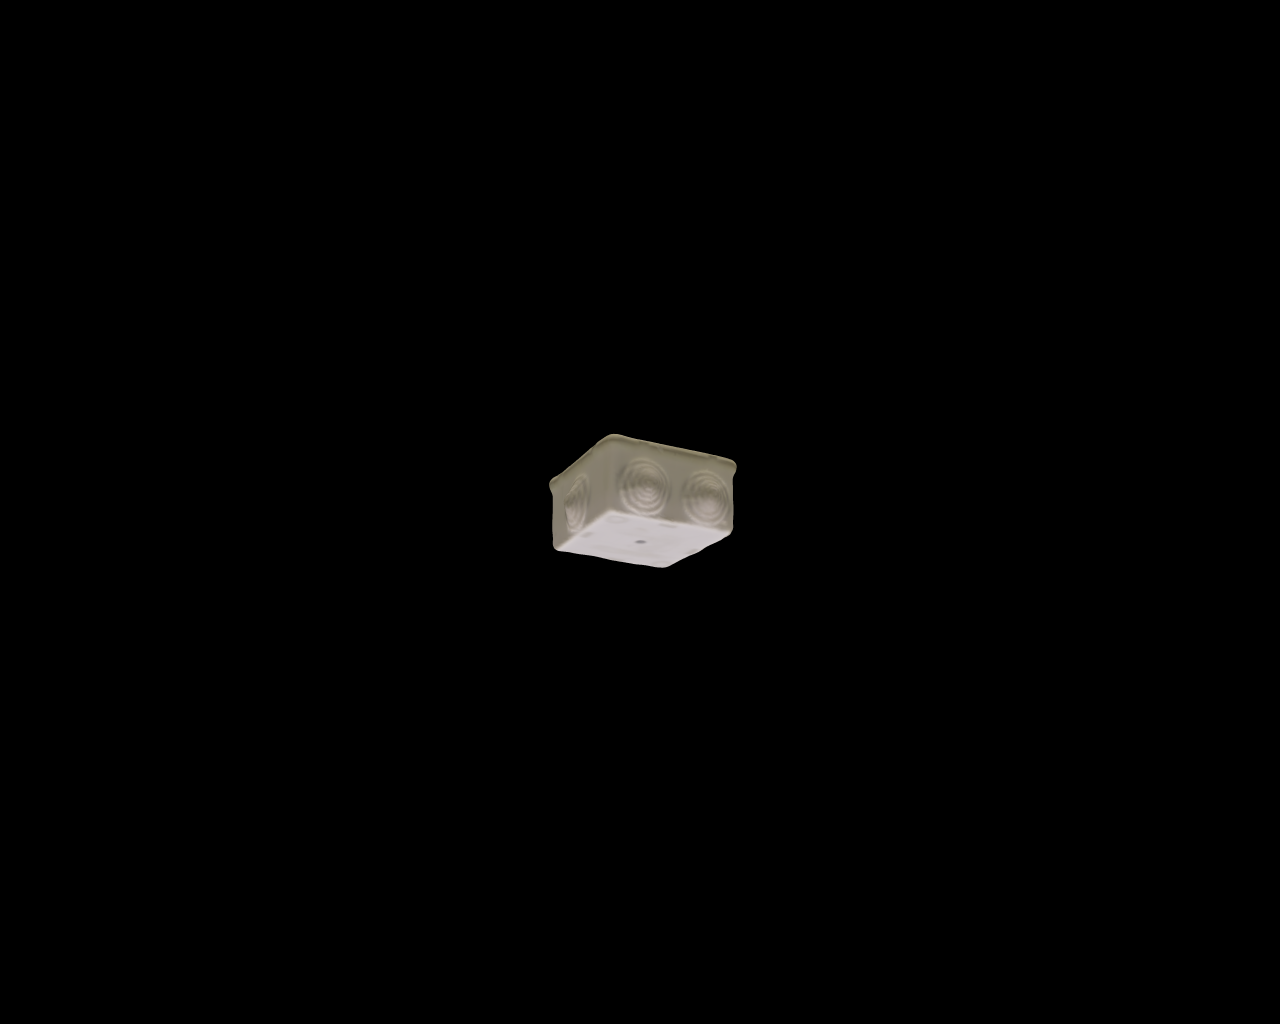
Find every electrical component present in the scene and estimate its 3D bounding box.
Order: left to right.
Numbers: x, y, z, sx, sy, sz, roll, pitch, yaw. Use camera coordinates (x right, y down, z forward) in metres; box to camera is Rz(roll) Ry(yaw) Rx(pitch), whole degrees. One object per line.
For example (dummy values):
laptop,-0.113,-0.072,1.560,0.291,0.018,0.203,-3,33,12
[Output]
electrical component,0.001,-0.003,0.650,0.100,0.048,0.099,11,-23,-27
